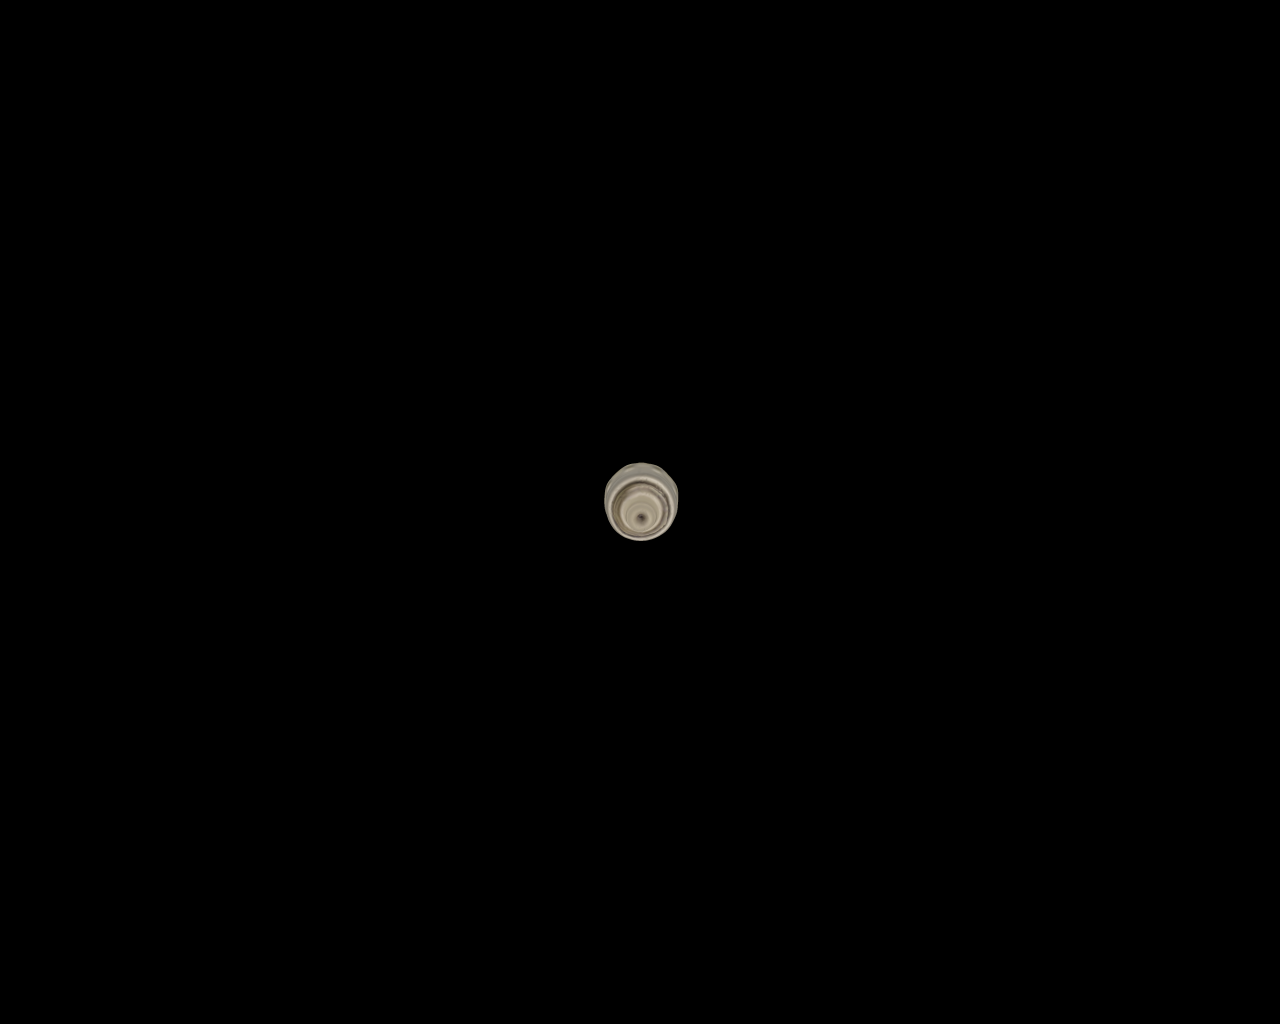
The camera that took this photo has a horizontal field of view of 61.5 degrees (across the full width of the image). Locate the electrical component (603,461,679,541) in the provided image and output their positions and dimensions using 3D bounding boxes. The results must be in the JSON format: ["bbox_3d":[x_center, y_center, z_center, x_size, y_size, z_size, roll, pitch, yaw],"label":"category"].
[{"bbox_3d":[0.001,-0.003,0.650,0.048,0.048,0.062,0,13,0],"label":"electrical component"}]
